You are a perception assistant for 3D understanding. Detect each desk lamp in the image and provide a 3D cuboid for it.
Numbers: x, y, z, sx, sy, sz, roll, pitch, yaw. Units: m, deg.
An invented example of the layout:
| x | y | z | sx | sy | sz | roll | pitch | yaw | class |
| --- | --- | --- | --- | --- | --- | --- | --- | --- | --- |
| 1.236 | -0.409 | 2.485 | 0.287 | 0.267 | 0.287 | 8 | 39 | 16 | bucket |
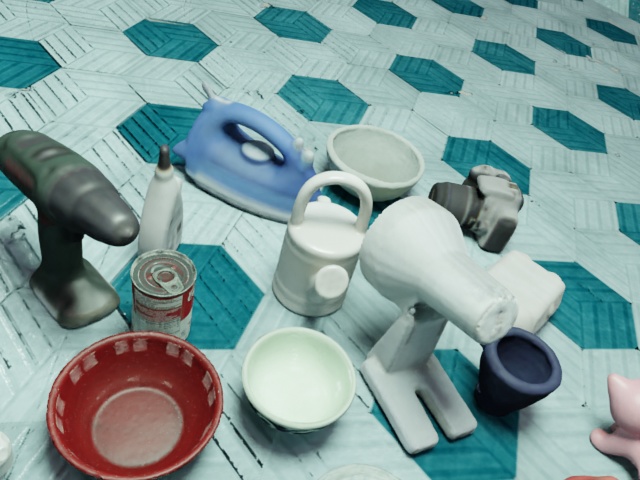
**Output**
| x | y | z | sx | sy | sz | roll | pitch | yaw | class |
| --- | --- | --- | --- | --- | --- | --- | --- | --- | --- |
| 0.123 | 0.087 | 0.637 | 0.118 | 0.213 | 0.202 | -10 | 48 | -27 | desk lamp |

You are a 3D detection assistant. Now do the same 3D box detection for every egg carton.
| x | y | z | sx | sy | sz | roll | pitch | yaw | class |
| --- | --- | --- | --- | --- | --- | --- | --- | --- | --- |
| 0.273 | 0.080 | 0.804 | 0.107 | 0.069 | 0.151 | 38 | 46 | 22 | egg carton |

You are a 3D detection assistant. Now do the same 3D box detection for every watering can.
| x | y | z | sx | sy | sz | roll | pitch | yaw | class |
| --- | --- | --- | --- | --- | --- | --- | --- | --- | --- |
| 0.009 | 0.003 | 0.704 | 0.101 | 0.194 | 0.172 | -8 | 47 | -26 | watering can |

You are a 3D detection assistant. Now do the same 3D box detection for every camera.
| x | y | z | sx | sy | sz | roll | pitch | yaw | class |
| --- | --- | --- | --- | --- | --- | --- | --- | --- | --- |
| 0.248 | -0.069 | 0.932 | 0.137 | 0.101 | 0.143 | 12 | 42 | -6 | camera |

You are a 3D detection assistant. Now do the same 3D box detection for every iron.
| x | y | z | sx | sy | sz | roll | pitch | yaw | class |
| --- | --- | --- | --- | --- | --- | --- | --- | --- | --- |
| -0.086 | -0.127 | 0.852 | 0.258 | 0.141 | 0.119 | 27 | 42 | 11 | iron |

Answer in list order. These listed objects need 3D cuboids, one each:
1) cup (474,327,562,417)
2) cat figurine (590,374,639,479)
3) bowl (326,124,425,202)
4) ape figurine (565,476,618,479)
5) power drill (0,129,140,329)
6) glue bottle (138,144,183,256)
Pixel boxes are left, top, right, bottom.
| x | y | z | sx | sy | sz | roll | pitch | yaw | class |
| --- | --- | --- | --- | --- | --- | --- | --- | --- | --- |
| 0.213 | 0.156 | 0.682 | 0.092 | 0.095 | 0.117 | -21 | 54 | -35 | cup |
| 0.374 | 0.217 | 0.654 | 0.067 | 0.118 | 0.127 | -7 | 47 | -25 | cat figurine |
| 0.084 | -0.116 | 0.947 | 0.167 | 0.075 | 0.167 | 10 | 42 | -9 | bowl |
| 0.274 | 0.270 | 0.582 | 0.077 | 0.092 | 0.076 | 36 | 45 | 21 | ape figurine |
| -0.265 | -0.007 | 0.611 | 0.229 | 0.208 | 0.076 | 39 | 46 | 23 | power drill |
| -0.192 | -0.045 | 0.703 | 0.037 | 0.173 | 0.078 | 17 | 41 | 1 | glue bottle |
